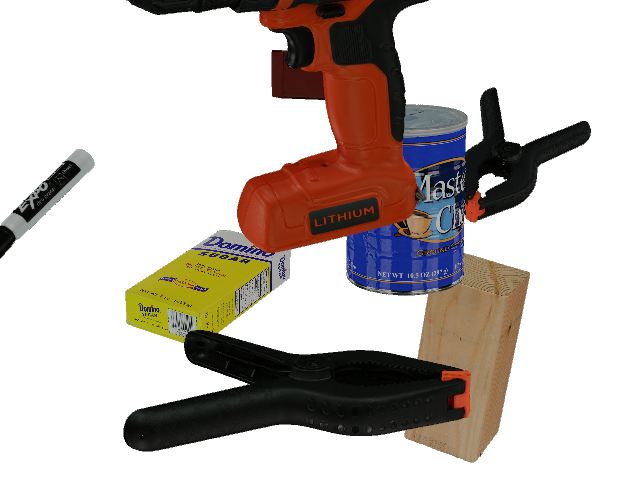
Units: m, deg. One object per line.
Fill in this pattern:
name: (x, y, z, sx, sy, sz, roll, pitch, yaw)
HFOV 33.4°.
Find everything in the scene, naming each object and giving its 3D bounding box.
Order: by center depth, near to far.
power drill: (-0.011, -0.087, 0.571, 0.184, 0.188, 0.057, -13, 36, -18)
clamp: (-0.011, 0.092, 0.692, 0.210, 0.036, 0.164, -1, 15, 0)
marker: (-0.212, -0.026, 0.796, 0.020, 0.020, 0.121, 0, 40, 39)
coffee can: (0.072, -0.037, 0.903, 0.103, 0.140, 0.103, -1, 18, 0)
clamp: (0.183, -0.090, 1.085, 0.120, 0.039, 0.171, 29, 56, 30)
sugar box: (-0.114, 0.045, 1.116, 0.093, 0.048, 0.176, 15, 31, 24)
foam brick: (-0.011, -0.179, 1.159, 0.078, 0.051, 0.053, 0, 11, -15)
wood block: (0.165, 0.131, 1.207, 0.090, 0.206, 0.090, 17, 23, 23)
